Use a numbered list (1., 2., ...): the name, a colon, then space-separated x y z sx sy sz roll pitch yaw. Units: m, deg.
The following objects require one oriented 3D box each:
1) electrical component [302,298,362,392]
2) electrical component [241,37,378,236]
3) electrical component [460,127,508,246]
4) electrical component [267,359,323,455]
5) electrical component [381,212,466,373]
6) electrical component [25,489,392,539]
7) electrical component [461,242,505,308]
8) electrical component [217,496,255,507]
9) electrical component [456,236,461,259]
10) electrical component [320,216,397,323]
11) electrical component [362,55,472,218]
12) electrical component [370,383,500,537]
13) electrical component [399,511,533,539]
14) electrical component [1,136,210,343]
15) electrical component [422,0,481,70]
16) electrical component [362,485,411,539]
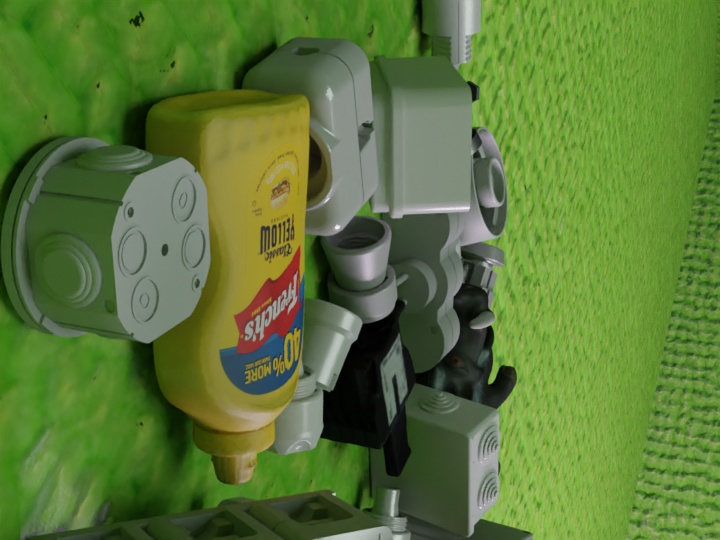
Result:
1. electrical component: -0.024 0.045 0.646 0.046 0.040 0.040 -70 156 -15
2. electrical component: -0.028 -0.069 0.577 0.059 0.054 0.095 -52 144 -51
3. electrical component: 0.081 -0.066 0.870 0.099 0.064 0.099 -7 90 -66
4. electrical component: -0.042 0.069 0.604 0.043 0.043 0.062 -28 122 -64
5. electrical component: 0.039 0.009 0.772 0.074 0.052 0.138 -33 127 -62
6. electrical component: -0.062 0.156 0.463 0.150 0.062 0.089 -1 100 -35
7. electrical component: 0.097 0.004 0.927 0.066 0.048 0.055 25 82 -67
8. electrical component: -0.072 0.157 0.543 0.057 0.058 0.078 22 77 -70
9. electrical component: 0.056 -0.023 0.821 0.040 0.040 0.078 -53 145 -51
10. electrical component: 0.000 0.000 0.683 0.045 0.045 0.055 -55 146 -48
11. electrical component: 0.031 -0.084 0.658 0.113 0.057 0.078 -101 -171 -68
12. electrical component: 0.056 0.137 0.802 0.048 0.100 0.099 -31 127 -47
13. electrical component: 0.075 0.232 0.867 0.109 0.109 0.056 17 85 -68
14. electrical component: -0.098 -0.011 0.425 0.080 0.051 0.080 8 90 -69
15. electrical component: 0.067 -0.185 0.786 0.043 0.043 0.081 -46 139 -56
16. electrical component: 0.016 0.191 0.793 0.043 0.043 0.062 20 78 -68
